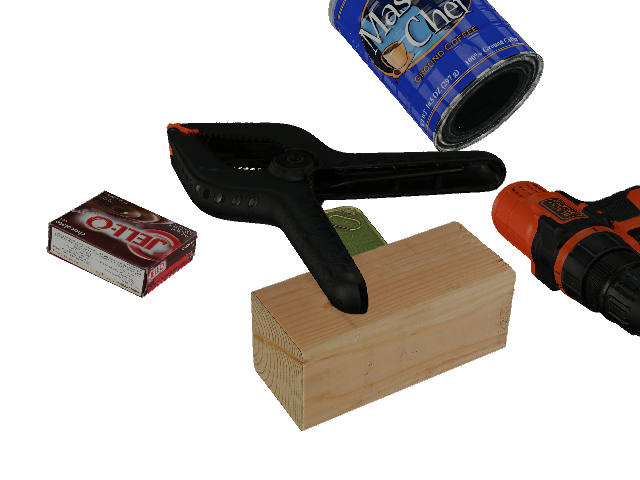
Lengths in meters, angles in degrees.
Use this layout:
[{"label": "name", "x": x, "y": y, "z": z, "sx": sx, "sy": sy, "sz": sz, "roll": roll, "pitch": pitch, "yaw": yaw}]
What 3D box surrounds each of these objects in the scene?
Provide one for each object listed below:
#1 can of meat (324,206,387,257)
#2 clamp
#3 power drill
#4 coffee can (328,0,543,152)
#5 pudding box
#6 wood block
[{"label": "can of meat", "x": 0.034, "y": 0.024, "z": 1.221, "sx": 0.057, "sy": 0.084, "sz": 0.102, "roll": -14, "pitch": 39, "yaw": -19}, {"label": "clamp", "x": -0.004, "y": -0.037, "z": 0.648, "sx": 0.210, "sy": 0.036, "sz": 0.164, "roll": 25, "pitch": 42, "yaw": 35}, {"label": "power drill", "x": 0.236, "y": -0.004, "z": 0.731, "sx": 0.187, "sy": 0.057, "sz": 0.185, "roll": -10, "pitch": 29, "yaw": -18}, {"label": "coffee can", "x": 0.087, "y": -0.153, "z": 0.819, "sx": 0.102, "sy": 0.140, "sz": 0.103, "roll": -32, "pitch": -21, "yaw": -14}, {"label": "pudding box", "x": -0.188, "y": 0.002, "z": 1.015, "sx": 0.114, "sy": 0.039, "sz": 0.089, "roll": 22, "pitch": 30, "yaw": 17}, {"label": "wood block", "x": 0.053, "y": 0.068, "z": 0.908, "sx": 0.205, "sy": 0.090, "sz": 0.091, "roll": -18, "pitch": 40, "yaw": -23}]
